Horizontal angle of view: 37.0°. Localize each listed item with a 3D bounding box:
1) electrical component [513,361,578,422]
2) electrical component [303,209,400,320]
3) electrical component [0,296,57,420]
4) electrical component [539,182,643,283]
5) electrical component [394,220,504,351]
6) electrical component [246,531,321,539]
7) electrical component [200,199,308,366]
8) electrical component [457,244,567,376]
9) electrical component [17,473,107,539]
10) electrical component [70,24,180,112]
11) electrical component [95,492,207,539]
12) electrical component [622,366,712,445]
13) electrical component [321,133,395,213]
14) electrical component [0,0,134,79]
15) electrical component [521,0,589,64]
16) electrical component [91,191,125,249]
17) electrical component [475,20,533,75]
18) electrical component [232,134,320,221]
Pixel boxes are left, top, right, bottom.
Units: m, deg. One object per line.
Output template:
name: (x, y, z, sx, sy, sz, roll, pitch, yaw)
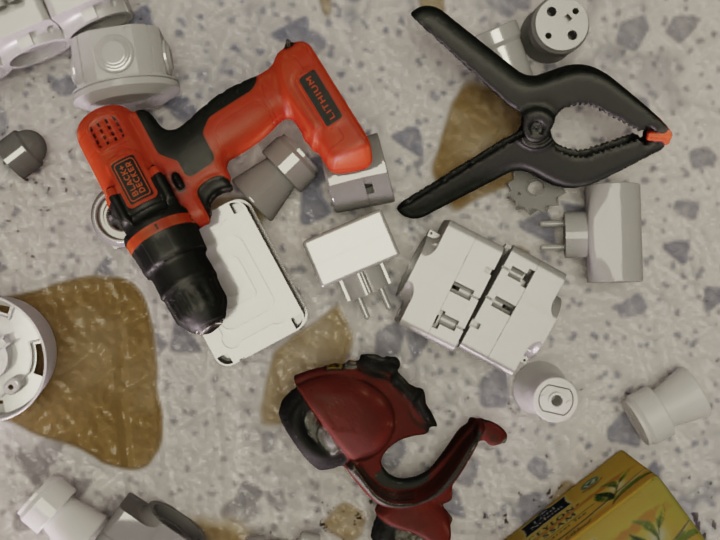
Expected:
electrical component: (0.147, 0.097, 0.843, 0.044, 0.065, 0.044, 0, 92, -2)
electrical component: (0.000, 0.000, 0.842, 0.066, 0.047, 0.076, -23, 93, -1)
electrical component: (-0.283, 0.065, 0.826, 0.099, 0.064, 0.099, 0, 92, -2)
electrical component: (0.182, -0.028, 0.850, 0.079, 0.043, 0.077, -1, 88, 8)
electrical component: (0.065, 0.009, 0.844, 0.056, 0.050, 0.089, 26, 91, -3)
electrical component: (-0.065, 0.237, 0.851, 0.055, 0.048, 0.066, 12, 92, -10)
electrical component: (-0.098, 0.009, 0.834, 0.078, 0.057, 0.113, -28, 93, -1)
electrical component: (0.120, 0.032, 0.846, 0.056, 0.050, 0.089, 28, 92, -3)
electrical component: (-0.234, 0.193, 0.843, 0.055, 0.045, 0.045, 42, 90, -3)
electrical component: (-0.179, -0.150, 0.814, 0.080, 0.080, 0.051, -10, 87, -2)
electrical component: (-0.159, 0.220, 0.844, 0.089, 0.050, 0.055, 35, 91, -3)
electrical component: (0.244, 0.109, 0.857, 0.055, 0.045, 0.045, -28, 93, 0)
electrical component: (-0.002, -0.074, 0.837, 0.047, 0.055, 0.055, -15, 93, 2)
electrical component: (-0.253, -0.190, 0.804, 0.150, 0.089, 0.061, -24, 93, -1)
electrical component: (0.151, -0.186, 0.836, 0.045, 0.055, 0.045, 0, 93, -2)
electrical component: (-0.180, -0.042, 0.830, 0.048, 0.055, 0.066, -17, 93, -1)
electrical component: (0.112, -0.167, 0.844, 0.040, 0.040, 0.046, -23, 98, -1)
electrical component: (-0.065, -0.072, 0.838, 0.055, 0.045, 0.045, -44, 93, 0)
